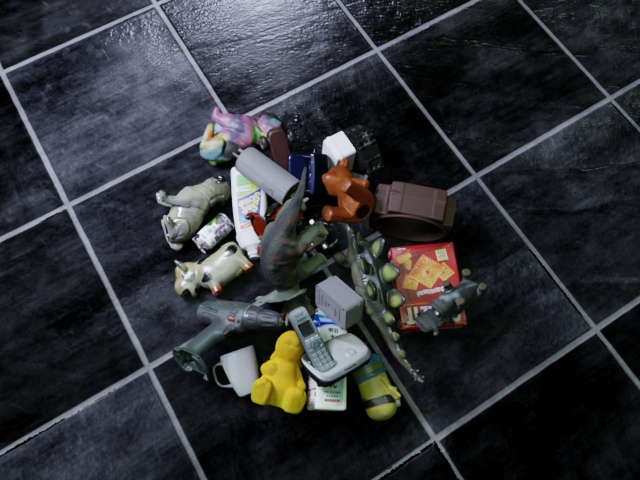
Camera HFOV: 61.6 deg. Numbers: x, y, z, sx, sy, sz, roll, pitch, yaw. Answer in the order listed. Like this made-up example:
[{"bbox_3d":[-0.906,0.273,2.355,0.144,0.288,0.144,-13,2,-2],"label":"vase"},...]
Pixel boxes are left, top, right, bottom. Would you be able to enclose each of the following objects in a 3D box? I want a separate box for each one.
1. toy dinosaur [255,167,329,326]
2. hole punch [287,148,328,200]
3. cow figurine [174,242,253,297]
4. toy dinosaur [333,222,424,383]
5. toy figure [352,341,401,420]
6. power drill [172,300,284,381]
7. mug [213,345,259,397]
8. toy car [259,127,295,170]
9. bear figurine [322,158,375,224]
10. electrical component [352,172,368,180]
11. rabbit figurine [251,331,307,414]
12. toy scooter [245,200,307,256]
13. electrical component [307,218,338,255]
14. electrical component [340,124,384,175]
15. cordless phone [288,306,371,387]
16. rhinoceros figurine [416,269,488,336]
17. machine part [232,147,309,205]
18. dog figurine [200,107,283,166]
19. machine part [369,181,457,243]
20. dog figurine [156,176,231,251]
[{"bbox_3d":[-0.081,0.035,1.260,0.131,0.404,0.192,22,48,34],"label":"toy dinosaur"},{"bbox_3d":[-0.016,-0.172,1.401,0.116,0.092,0.142,-8,99,-45],"label":"hole punch"},{"bbox_3d":[-0.279,0.076,1.351,0.195,0.085,0.127,-35,80,-10],"label":"cow figurine"},{"bbox_3d":[0.129,0.121,1.276,0.105,0.198,0.471,-19,70,-14],"label":"toy dinosaur"},{"bbox_3d":[0.122,0.334,1.267,0.089,0.082,0.180,-28,76,-2],"label":"toy figure"},{"bbox_3d":[-0.224,0.219,1.238,0.232,0.085,0.207,10,47,34],"label":"power drill"},{"bbox_3d":[-0.193,0.316,1.268,0.110,0.081,0.107,-20,79,-11],"label":"mug"},{"bbox_3d":[-0.099,-0.200,1.434,0.089,0.053,0.201,-19,111,-15],"label":"toy car"},{"bbox_3d":[0.050,-0.127,1.309,0.120,0.132,0.196,-56,43,23],"label":"bear figurine"},{"bbox_3d":[0.095,-0.135,1.415,0.048,0.119,0.075,16,73,4],"label":"electrical component"},{"bbox_3d":[-0.074,0.291,1.238,0.122,0.162,0.173,13,92,5],"label":"rabbit figurine"},{"bbox_3d":[-0.119,-0.043,1.363,0.135,0.075,0.184,50,57,-21],"label":"toy scooter"},{"bbox_3d":[-0.004,-0.005,1.408,0.078,0.045,0.102,-40,71,16],"label":"electrical component"},{"bbox_3d":[0.108,-0.248,1.448,0.058,0.134,0.114,-26,116,-13],"label":"electrical component"},{"bbox_3d":[0.014,0.222,1.202,0.146,0.089,0.184,-23,81,-29],"label":"cordless phone"},{"bbox_3d":[0.304,0.147,1.253,0.190,0.112,0.073,-30,59,-24],"label":"rhinoceros figurine"},{"bbox_3d":[-0.130,-0.160,1.359,0.243,0.079,0.079,38,74,18],"label":"machine part"},{"bbox_3d":[-0.199,-0.272,1.469,0.219,0.108,0.191,15,70,2],"label":"dog figurine"},{"bbox_3d":[0.228,-0.063,1.346,0.201,0.201,0.087,11,72,3],"label":"machine part"},{"bbox_3d":[-0.315,-0.073,1.405,0.190,0.121,0.172,-11,104,-23],"label":"dog figurine"}]
